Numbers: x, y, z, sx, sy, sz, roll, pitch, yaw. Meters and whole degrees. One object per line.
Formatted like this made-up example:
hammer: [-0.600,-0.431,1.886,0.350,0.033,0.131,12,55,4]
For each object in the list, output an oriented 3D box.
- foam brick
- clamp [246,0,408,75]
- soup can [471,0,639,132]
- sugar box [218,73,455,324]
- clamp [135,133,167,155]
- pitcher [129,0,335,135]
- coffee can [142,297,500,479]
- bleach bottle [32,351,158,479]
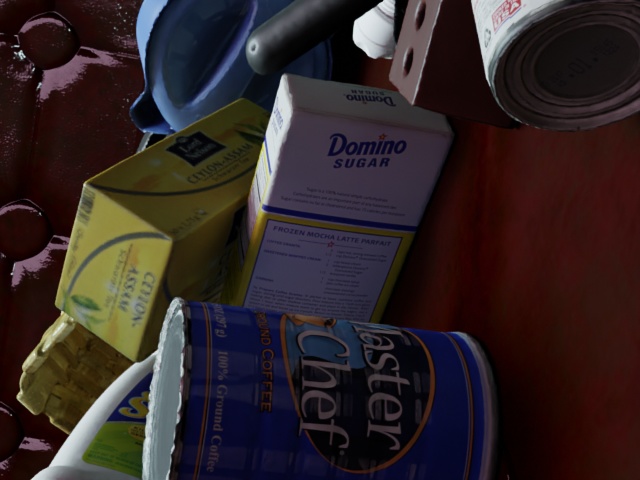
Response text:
foam brick: [0.069,-0.099,0.490,0.053,0.051,0.078,-113,34,-64]
clamp: [0.049,-0.140,0.551,0.172,0.120,0.039,-39,72,41]
soup can: [0.088,-0.099,0.386,0.069,0.068,0.102,117,156,-52]
sugar box: [0.003,-0.005,0.609,0.048,0.093,0.176,-104,27,-53]
clamp: [-0.130,-0.117,1.050,0.210,0.036,0.164,-46,38,38]
pitcher: [-0.072,-0.157,0.843,0.243,0.149,0.145,-129,52,-68]
coffee can: [-0.003,0.085,0.487,0.103,0.140,0.103,-172,90,-76]
bleach bottle: [-0.093,0.111,0.616,0.250,0.102,0.068,-82,16,-71]
